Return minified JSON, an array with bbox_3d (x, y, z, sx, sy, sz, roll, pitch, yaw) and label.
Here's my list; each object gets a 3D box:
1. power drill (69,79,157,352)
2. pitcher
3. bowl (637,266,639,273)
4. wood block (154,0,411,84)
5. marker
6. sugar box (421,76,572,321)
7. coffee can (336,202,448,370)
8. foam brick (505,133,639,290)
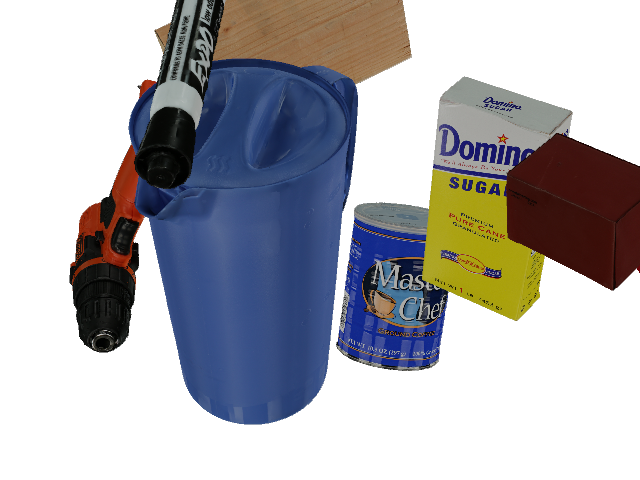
[{"bbox_3d":[-0.153,-0.023,0.873,0.057,0.188,0.184,20,28,-24],"label":"power drill"},{"bbox_3d":[-0.041,0.005,0.721,0.149,0.243,0.145,-5,43,-6],"label":"pitcher"},{"bbox_3d":[0.404,0.022,1.148,0.162,0.055,0.162,-2,24,1],"label":"bowl"},{"bbox_3d":[-0.032,-0.179,0.973,0.206,0.090,0.091,-26,-38,-7],"label":"wood block"},{"bbox_3d":[-0.049,-0.061,0.384,0.020,0.020,0.121,0,44,3],"label":"marker"},{"bbox_3d":[0.132,-0.030,0.827,0.093,0.176,0.048,23,44,27],"label":"sugar box"},{"bbox_3d":[0.075,0.043,1.036,0.103,0.140,0.103,7,13,-2],"label":"coffee can"},{"bbox_3d":[0.154,-0.018,0.623,0.051,0.053,0.078,-36,47,-27],"label":"foam brick"}]
